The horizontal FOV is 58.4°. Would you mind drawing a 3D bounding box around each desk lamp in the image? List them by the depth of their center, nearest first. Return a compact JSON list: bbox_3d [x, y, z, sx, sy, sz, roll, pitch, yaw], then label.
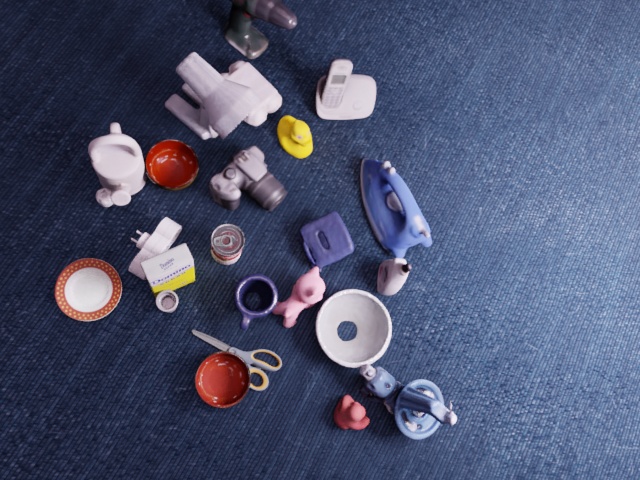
[{"bbox_3d":[-0.234,-0.296,1.226,0.203,0.213,0.118,39,72,0],"label":"desk lamp"}]

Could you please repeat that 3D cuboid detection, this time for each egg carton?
[{"bbox_3d":[-0.168,-0.339,1.327,0.150,0.069,0.107,44,72,1],"label":"egg carton"}]

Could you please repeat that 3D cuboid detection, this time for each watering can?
[{"bbox_3d":[-0.408,-0.158,1.165,0.101,0.194,0.173,-29,84,-17],"label":"watering can"}]

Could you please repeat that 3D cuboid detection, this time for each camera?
[{"bbox_3d":[-0.150,-0.121,1.261,0.137,0.100,0.143,43,72,1],"label":"camera"}]

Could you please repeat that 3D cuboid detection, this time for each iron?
[{"bbox_3d":[0.171,-0.094,1.301,0.119,0.141,0.258,-24,82,-16],"label":"iron"}]

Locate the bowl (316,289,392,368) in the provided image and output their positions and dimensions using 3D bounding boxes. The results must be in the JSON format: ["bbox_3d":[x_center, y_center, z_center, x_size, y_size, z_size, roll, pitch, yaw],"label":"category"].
[{"bbox_3d":[0.066,0.194,1.244,0.167,0.074,0.167,3,76,-11],"label":"bowl"}]

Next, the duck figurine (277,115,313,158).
[{"bbox_3d":[-0.053,-0.249,1.320,0.078,0.086,0.104,-31,85,-17],"label":"duck figurine"}]

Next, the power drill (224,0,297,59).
[{"bbox_3d":[-0.156,-0.509,1.297,0.229,0.208,0.076,38,72,-1],"label":"power drill"}]

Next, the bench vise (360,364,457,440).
[{"bbox_3d":[0.174,0.332,1.157,0.207,0.219,0.121,19,73,-7],"label":"bench vise"}]

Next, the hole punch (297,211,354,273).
[{"bbox_3d":[0.012,0.005,1.270,0.101,0.091,0.108,-24,82,-16],"label":"hole punch"}]

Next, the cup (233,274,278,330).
[{"bbox_3d":[-0.143,0.136,1.203,0.092,0.095,0.118,21,73,-6],"label":"cup"}]

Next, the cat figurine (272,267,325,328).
[{"bbox_3d":[-0.038,0.121,1.217,0.067,0.117,0.128,44,72,1],"label":"cat figurine"}]

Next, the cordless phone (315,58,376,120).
[{"bbox_3d":[0.068,-0.355,1.320,0.148,0.185,0.094,-7,78,-13],"label":"cordless phone"}]

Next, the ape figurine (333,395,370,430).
[{"bbox_3d":[0.069,0.362,1.194,0.076,0.092,0.078,-17,81,-15],"label":"ape figurine"}]

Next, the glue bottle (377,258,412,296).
[{"bbox_3d":[0.166,0.072,1.243,0.037,0.173,0.078,5,75,-10],"label":"glue bottle"}]
